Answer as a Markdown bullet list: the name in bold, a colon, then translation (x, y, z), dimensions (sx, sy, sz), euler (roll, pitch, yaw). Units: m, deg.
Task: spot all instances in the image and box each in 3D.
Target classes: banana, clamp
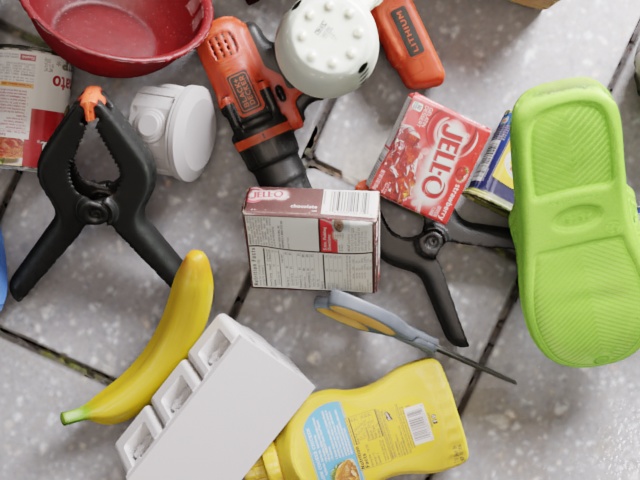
- **banana**: translation (-0.139, 0.093, 0.908), dimensions (0.037, 0.069, 0.198), euler (45, 105, 29)
- **clamp**: translation (0.108, -0.003, 0.931), dimensions (0.120, 0.039, 0.171), euler (-44, 94, -1)
- **clamp**: translation (-0.191, -0.026, 0.878), dimensions (0.164, 0.036, 0.210), euler (-5, 125, 0)

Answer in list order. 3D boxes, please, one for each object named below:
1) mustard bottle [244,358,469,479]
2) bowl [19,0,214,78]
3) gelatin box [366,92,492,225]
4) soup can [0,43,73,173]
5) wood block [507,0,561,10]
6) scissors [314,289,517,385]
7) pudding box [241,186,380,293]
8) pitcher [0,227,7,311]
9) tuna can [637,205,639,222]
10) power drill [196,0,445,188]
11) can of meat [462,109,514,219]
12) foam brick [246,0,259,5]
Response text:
- **mustard bottle**: translation (0.025, 0.174, 0.927), dimensions (0.191, 0.058, 0.096), euler (-17, 91, -2)
- **bowl**: translation (-0.172, -0.185, 0.877), dimensions (0.162, 0.055, 0.162), euler (12, 50, -15)
- **gelatin box**: translation (0.090, -0.068, 0.887), dimensions (0.073, 0.030, 0.089), euler (24, 100, -9)
- **soup can**: translation (-0.245, -0.108, 0.895), dimensions (0.068, 0.068, 0.102), euler (6, 92, -3)
- **wood block**: translation (0.112, -0.267, 0.892), dimensions (0.206, 0.091, 0.090), euler (14, 93, -4)
- **scissors**: translation (0.076, 0.086, 0.937), dimensions (0.201, 0.096, 0.016), euler (29, 76, -33)
- **pudding box**: translation (-0.006, 0.001, 0.897), dimensions (0.113, 0.039, 0.090), euler (4, 135, 7)
- **pitcher**: translation (-0.386, 0.038, 0.869), dimensions (0.242, 0.145, 0.149), euler (-8, 128, -5)
- **tuna can**: translation (0.295, -0.013, 0.916), dimensions (0.086, 0.086, 0.034), euler (-1, 92, -3)
- **power drill**: translation (0.007, -0.129, 0.911), dimensions (0.187, 0.057, 0.184), euler (-25, 97, -2)
- **can of meat**: translation (0.187, -0.055, 0.924), dimensions (0.102, 0.057, 0.084), euler (26, 90, -5)
- **foam brick**: translation (-0.039, -0.242, 0.906), dimensions (0.078, 0.051, 0.053), euler (-26, 95, -1)
